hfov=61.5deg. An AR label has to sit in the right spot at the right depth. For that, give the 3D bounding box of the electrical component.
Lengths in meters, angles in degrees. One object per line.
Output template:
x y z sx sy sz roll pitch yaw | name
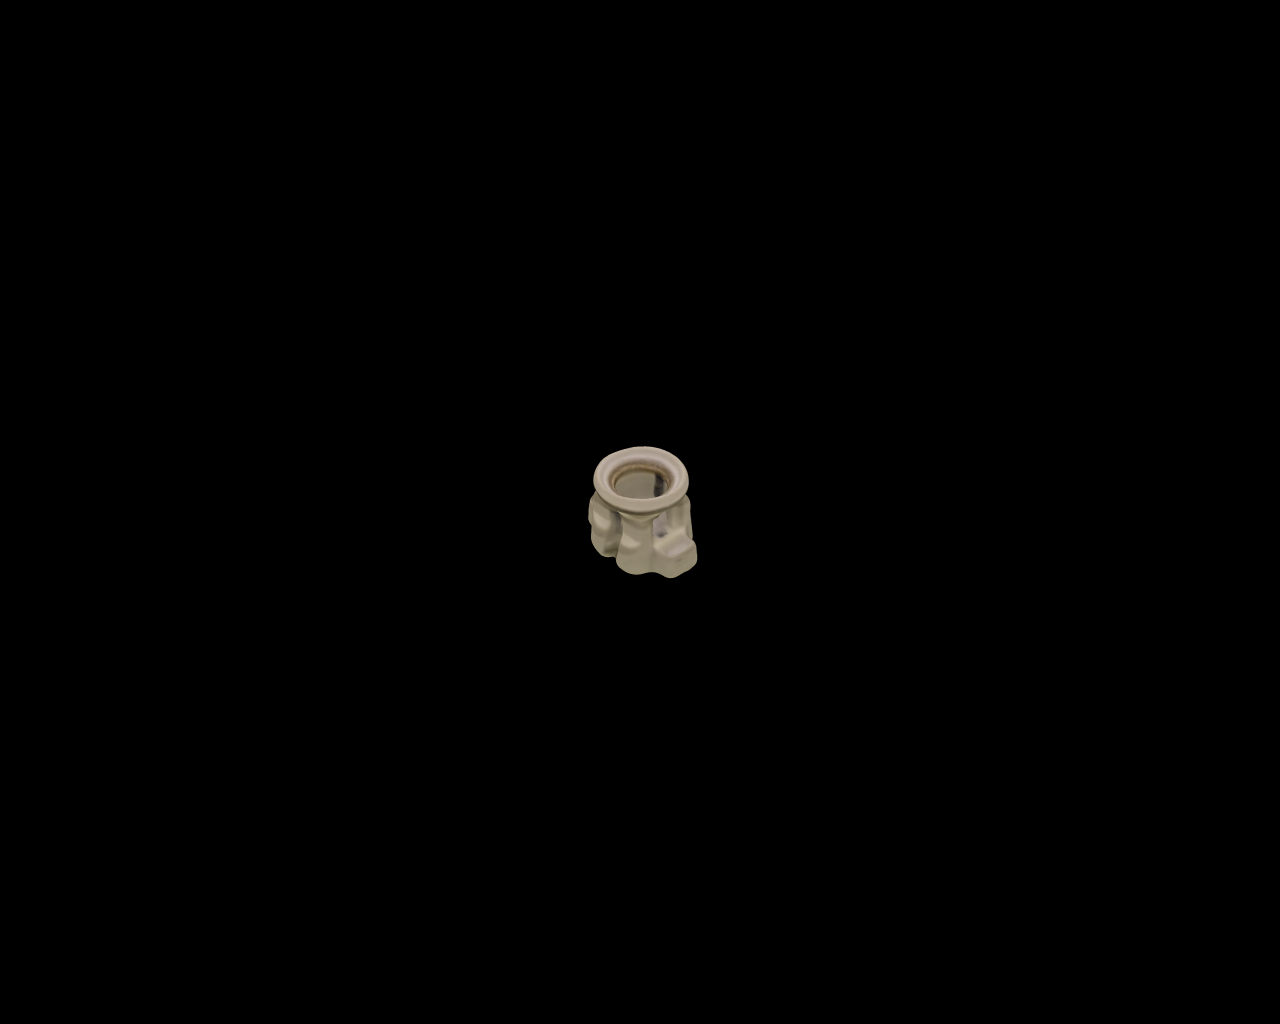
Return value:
0.001 -0.003 0.650 0.058 0.056 0.078 -31 49 -31 | electrical component
